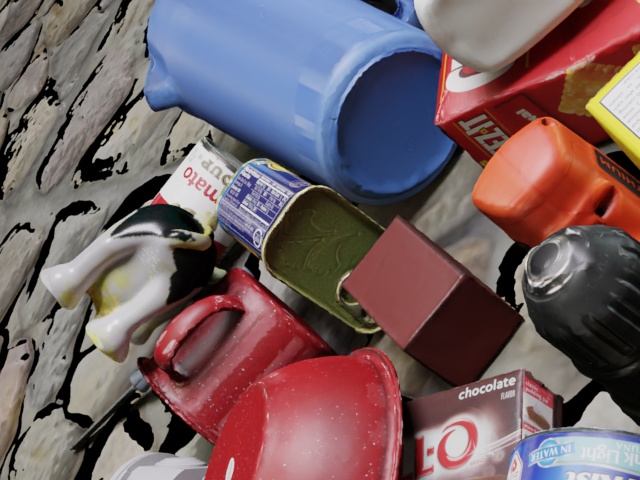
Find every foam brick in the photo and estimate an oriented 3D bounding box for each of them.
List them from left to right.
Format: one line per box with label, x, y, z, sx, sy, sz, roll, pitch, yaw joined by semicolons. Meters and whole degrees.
foam brick;0.058;0.032;0.566;0.051;0.053;0.078;-50;35;5

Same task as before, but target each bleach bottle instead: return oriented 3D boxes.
bleach bottle;0.083;-0.201;0.607;0.103;0.068;0.251;-40;33;22

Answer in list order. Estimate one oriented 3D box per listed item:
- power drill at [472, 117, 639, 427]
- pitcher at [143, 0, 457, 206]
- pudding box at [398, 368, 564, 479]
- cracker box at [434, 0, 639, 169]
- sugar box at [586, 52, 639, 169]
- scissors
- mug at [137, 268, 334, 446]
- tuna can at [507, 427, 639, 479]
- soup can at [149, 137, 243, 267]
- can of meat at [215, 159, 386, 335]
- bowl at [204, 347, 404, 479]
power drill;0.121;0.021;0.404;0.057;0.184;0.188;-47;26;15
pitcher;-0.004;-0.118;0.715;0.243;0.144;0.149;37;112;52
pudding box;0.059;0.119;0.503;0.114;0.039;0.090;-23;45;38
cracker box;0.168;-0.144;0.571;0.214;0.072;0.164;-21;45;39
sugar box;0.182;-0.002;0.415;0.048;0.093;0.176;-44;35;16
scissors;-0.119;0.094;0.722;0.202;0.016;0.096;-45;2;12
mug;-0.051;0.066;0.617;0.081;0.117;0.093;-48;54;-1
tuna can;0.114;0.104;0.410;0.086;0.086;0.033;-14;48;43
soup can;-0.089;-0.014;0.766;0.102;0.068;0.069;-51;34;5
can of meat;-0.004;0.001;0.625;0.057;0.102;0.084;-55;32;0
bowl;-0.020;0.122;0.530;0.162;0.055;0.162;-160;90;-75
